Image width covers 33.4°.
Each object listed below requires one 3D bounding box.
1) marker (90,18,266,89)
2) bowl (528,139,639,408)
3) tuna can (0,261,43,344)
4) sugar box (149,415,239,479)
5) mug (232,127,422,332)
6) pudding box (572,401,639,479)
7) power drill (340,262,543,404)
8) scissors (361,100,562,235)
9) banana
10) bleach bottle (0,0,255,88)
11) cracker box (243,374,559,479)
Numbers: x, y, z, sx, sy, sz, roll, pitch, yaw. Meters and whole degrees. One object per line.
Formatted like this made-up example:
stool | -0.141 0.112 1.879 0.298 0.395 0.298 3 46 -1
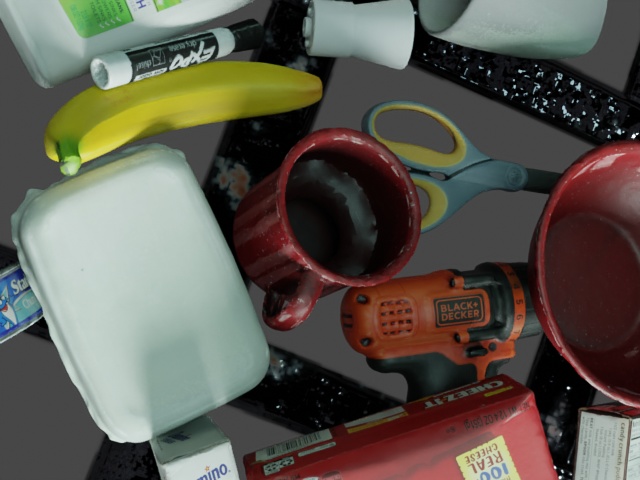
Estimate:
marker | -0.078 -0.109 0.619 0.120 0.020 0.020 -25 96 -41
bowl | 0.184 0.023 0.657 0.161 0.055 0.162 4 80 -24
tuna can | -0.196 0.046 0.583 0.086 0.086 0.034 -29 98 -14
sugar box | -0.053 0.196 0.615 0.048 0.093 0.176 -19 93 -13
mug | -0.004 0.001 0.625 0.093 0.082 0.117 27 65 -19
pudding box | 0.190 0.162 0.684 0.089 0.039 0.113 9 85 -57
power drill | 0.107 0.108 0.680 0.184 0.057 0.187 -5 89 -17
scissors | 0.113 -0.026 0.704 0.201 0.016 0.096 24 85 -13
banana | -0.086 -0.074 0.618 0.197 0.070 0.037 -26 140 -42
bleach bottle | -0.072 -0.184 0.634 0.250 0.068 0.102 -29 102 -16
cracker box | 0.064 0.202 0.598 0.164 0.072 0.214 -17 93 -4
